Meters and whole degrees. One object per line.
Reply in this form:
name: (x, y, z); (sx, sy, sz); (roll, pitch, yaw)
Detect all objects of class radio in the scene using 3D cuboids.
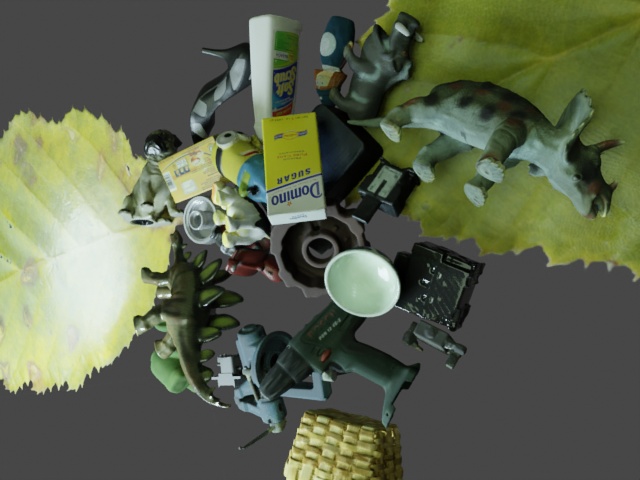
radio: (-0.011, -0.122, 0.965); (0.229, 0.073, 0.131); (-47, 67, 24)

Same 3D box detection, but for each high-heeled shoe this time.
high-heeled shoe: (-0.180, -0.281, 1.091); (0.145, 0.086, 0.248); (13, 127, -4)

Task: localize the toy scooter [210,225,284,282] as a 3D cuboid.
toy scooter: (-0.148, 0.020, 1.023); (0.184, 0.135, 0.075); (41, 115, 26)

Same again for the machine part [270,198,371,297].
machine part: (0.002, 0.012, 0.922); (0.179, 0.056, 0.179); (1, 112, 3)

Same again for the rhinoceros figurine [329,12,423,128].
rhinoceros figurine: (0.095, -0.282, 0.887); (0.112, 0.073, 0.190); (38, 112, 28)

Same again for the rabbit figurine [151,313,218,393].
rabbit figurine: (-0.277, 0.217, 1.148); (0.159, 0.121, 0.170); (34, 92, 35)

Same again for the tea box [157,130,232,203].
tea box: (-0.240, -0.149, 1.102); (0.170, 0.068, 0.098); (-14, 103, 31)

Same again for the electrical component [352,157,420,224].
electrical component: (0.102, -0.071, 0.877); (0.075, 0.047, 0.119); (25, 76, 29)

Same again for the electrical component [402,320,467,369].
electrical component: (0.182, 0.166, 0.855); (0.102, 0.078, 0.045); (26, 82, 24)

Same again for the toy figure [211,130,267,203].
toy figure: (-0.125, -0.122, 0.949); (0.180, 0.082, 0.089); (45, 113, 22)

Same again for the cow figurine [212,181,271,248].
cow figurine: (-0.148, -0.057, 1.002); (0.167, 0.098, 0.068); (-118, 34, -45)

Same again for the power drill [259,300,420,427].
power drill: (0.042, 0.213, 0.877); (0.207, 0.085, 0.232); (30, 70, 23)

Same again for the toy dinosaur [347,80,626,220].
toy dinosaur: (0.229, -0.167, 0.776); (0.192, 0.131, 0.405); (-41, 53, -14)

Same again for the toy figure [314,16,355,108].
toy figure: (0.022, -0.309, 0.946); (0.064, 0.058, 0.154); (-136, 57, -67)

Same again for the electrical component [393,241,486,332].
electrical component: (0.179, 0.067, 0.857); (0.134, 0.058, 0.114); (21, 101, 30)

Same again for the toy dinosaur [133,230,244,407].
toy dinosaur: (-0.254, 0.139, 1.045); (0.199, 0.105, 0.472); (-27, 47, 10)

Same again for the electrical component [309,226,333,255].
electrical component: (-0.002, -0.003, 0.970); (0.094, 0.063, 0.021); (-40, 37, 17)

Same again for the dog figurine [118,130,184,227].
dog figurine: (-0.378, -0.136, 1.201); (0.172, 0.121, 0.190); (-15, 70, 30)

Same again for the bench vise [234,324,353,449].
bench vise: (-0.066, 0.264, 0.991); (0.241, 0.129, 0.223); (-6, 91, 37)
